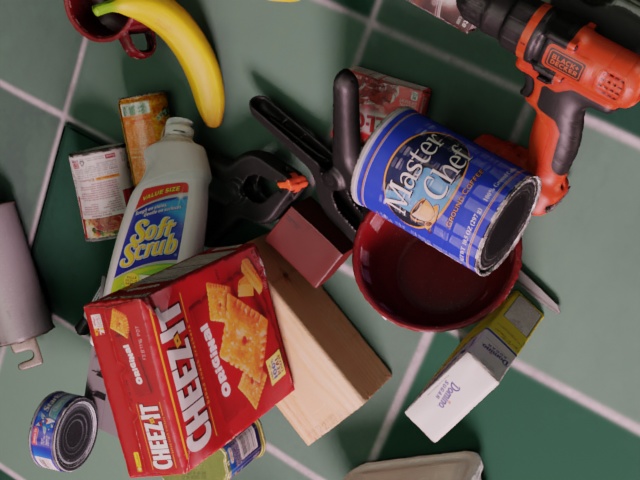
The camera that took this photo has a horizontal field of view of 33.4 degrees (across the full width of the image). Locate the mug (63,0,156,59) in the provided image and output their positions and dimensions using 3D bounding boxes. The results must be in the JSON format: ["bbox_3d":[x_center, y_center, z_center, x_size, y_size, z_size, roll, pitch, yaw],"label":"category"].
[{"bbox_3d":[-0.208,-0.250,1.144,0.093,0.081,0.117,-24,92,29],"label":"mug"}]

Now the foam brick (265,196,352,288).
[{"bbox_3d":[-0.007,0.001,1.129,0.078,0.051,0.053,45,116,9],"label":"foam brick"}]

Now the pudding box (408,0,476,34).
[{"bbox_3d":[0.131,-0.264,1.000,0.090,0.039,0.114,33,115,15],"label":"pudding box"}]

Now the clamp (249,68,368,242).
[{"bbox_3d":[0.013,-0.073,1.089,0.165,0.036,0.210,5,126,51],"label":"clamp"}]

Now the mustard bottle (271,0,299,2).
[{"bbox_3d":[-0.104,-0.298,1.094,0.192,0.058,0.096,9,106,23],"label":"mustard bottle"}]

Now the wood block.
[{"bbox_3d":[-0.030,0.102,1.144,0.090,0.090,0.206,-42,84,27],"label":"wood block"}]

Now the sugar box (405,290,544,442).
[{"bbox_3d":[0.149,0.115,1.011,0.048,0.176,0.093,45,118,9],"label":"sugar box"}]

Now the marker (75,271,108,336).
[{"bbox_3d":[-0.265,0.071,1.291,0.020,0.020,0.121,40,117,11],"label":"marker"}]

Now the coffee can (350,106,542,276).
[{"bbox_3d":[0.113,-0.045,0.968,0.140,0.102,0.103,32,115,24],"label":"coffee can"}]

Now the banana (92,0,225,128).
[{"bbox_3d":[-0.151,-0.201,1.113,0.069,0.197,0.037,-45,38,1],"label":"banana"}]

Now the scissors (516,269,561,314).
[{"bbox_3d":[0.167,-0.013,1.061,0.202,0.016,0.096,29,114,17],"label":"scissors"}]

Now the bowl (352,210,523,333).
[{"bbox_3d":[0.114,0.020,1.028,0.162,0.055,0.162,-5,66,11],"label":"bowl"}]

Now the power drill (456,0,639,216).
[{"bbox_3d":[0.185,-0.126,0.963,0.184,0.057,0.188,34,139,18],"label":"power drill"}]

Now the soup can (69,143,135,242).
[{"bbox_3d":[-0.245,-0.055,1.221,0.069,0.068,0.102,-5,100,27],"label":"soup can"}]

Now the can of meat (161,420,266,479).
[{"bbox_3d":[-0.127,0.243,1.232,0.102,0.083,0.057,-8,100,27],"label":"can of meat"}]

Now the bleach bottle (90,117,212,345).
[{"bbox_3d":[-0.171,-0.007,1.122,0.103,0.068,0.251,3,77,13],"label":"bleach bottle"}]

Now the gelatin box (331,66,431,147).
[{"bbox_3d":[0.061,-0.127,1.074,0.089,0.030,0.073,21,113,21],"label":"gelatin box"}]

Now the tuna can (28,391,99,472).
[{"bbox_3d":[-0.281,0.211,1.176,0.034,0.086,0.086,7,106,22],"label":"tuna can"}]

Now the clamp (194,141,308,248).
[{"bbox_3d":[-0.088,-0.063,1.146,0.172,0.039,0.120,-16,99,41],"label":"clamp"}]

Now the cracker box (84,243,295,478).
[{"bbox_3d":[-0.114,0.106,1.011,0.072,0.213,0.164,-10,99,27],"label":"cracker box"}]
